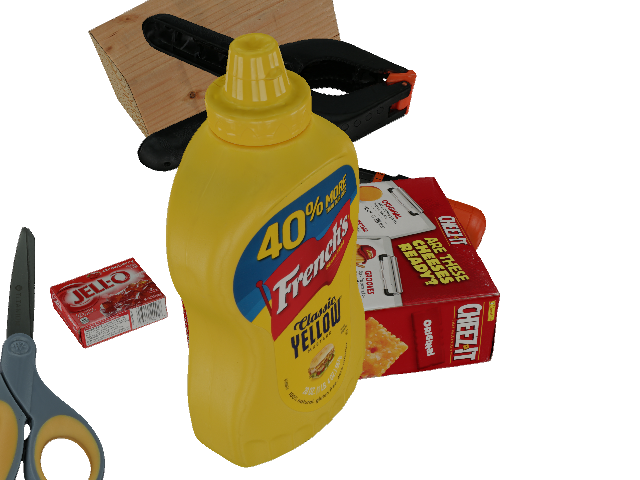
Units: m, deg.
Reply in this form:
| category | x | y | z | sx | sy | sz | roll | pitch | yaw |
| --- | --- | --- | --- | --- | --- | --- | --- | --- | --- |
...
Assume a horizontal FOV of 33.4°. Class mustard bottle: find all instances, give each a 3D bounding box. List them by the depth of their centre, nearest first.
| category | x | y | z | sx | sy | sz | roll | pitch | yaw |
| --- | --- | --- | --- | --- | --- | --- | --- | --- | --- |
| mustard bottle | -0.021 | 0.002 | 0.453 | 0.058 | 0.192 | 0.096 | 26 | 47 | 32 |

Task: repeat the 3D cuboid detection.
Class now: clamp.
| category | x | y | z | sx | sy | sz | roll | pitch | yaw |
| --- | --- | --- | --- | --- | --- | --- | --- | --- | --- |
| clamp | -0.030 | -0.082 | 0.634 | 0.171 | 0.120 | 0.039 | 5 | -32 | 0 |

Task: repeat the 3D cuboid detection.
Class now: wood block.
| category | x | y | z | sx | sy | sz | roll | pitch | yaw |
| --- | --- | --- | --- | --- | --- | --- | --- | --- | --- |
| wood block | -0.095 | -0.187 | 0.995 | 0.206 | 0.090 | 0.091 | -30 | -37 | -12 |

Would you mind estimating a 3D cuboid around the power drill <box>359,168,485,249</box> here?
| category | x | y | z | sx | sy | sz | roll | pitch | yaw |
| --- | --- | --- | --- | --- | --- | --- | --- | --- | --- |
| power drill | 0.050 | 0.015 | 1.027 | 0.184 | 0.188 | 0.057 | 20 | 46 | 8 |

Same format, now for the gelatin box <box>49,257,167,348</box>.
| category | x | y | z | sx | sy | sz | roll | pitch | yaw |
| --- | --- | --- | --- | --- | --- | --- | --- | --- | --- |
| gelatin box | -0.200 | 0.058 | 1.009 | 0.089 | 0.030 | 0.073 | -20 | 40 | -26 |

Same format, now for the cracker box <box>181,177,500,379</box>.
| category | x | y | z | sx | sy | sz | roll | pitch | yaw |
| --- | --- | --- | --- | --- | --- | --- | --- | --- | --- |
| cracker box | 0.004 | 0.031 | 0.793 | 0.213 | 0.072 | 0.164 | -6 | 35 | -9 |

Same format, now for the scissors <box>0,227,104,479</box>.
| category | x | y | z | sx | sy | sz | roll | pitch | yaw |
| --- | --- | --- | --- | --- | --- | --- | --- | --- | --- |
| scissors | -0.156 | 0.075 | 0.612 | 0.096 | 0.201 | 0.016 | 16 | -45 | -6 |
